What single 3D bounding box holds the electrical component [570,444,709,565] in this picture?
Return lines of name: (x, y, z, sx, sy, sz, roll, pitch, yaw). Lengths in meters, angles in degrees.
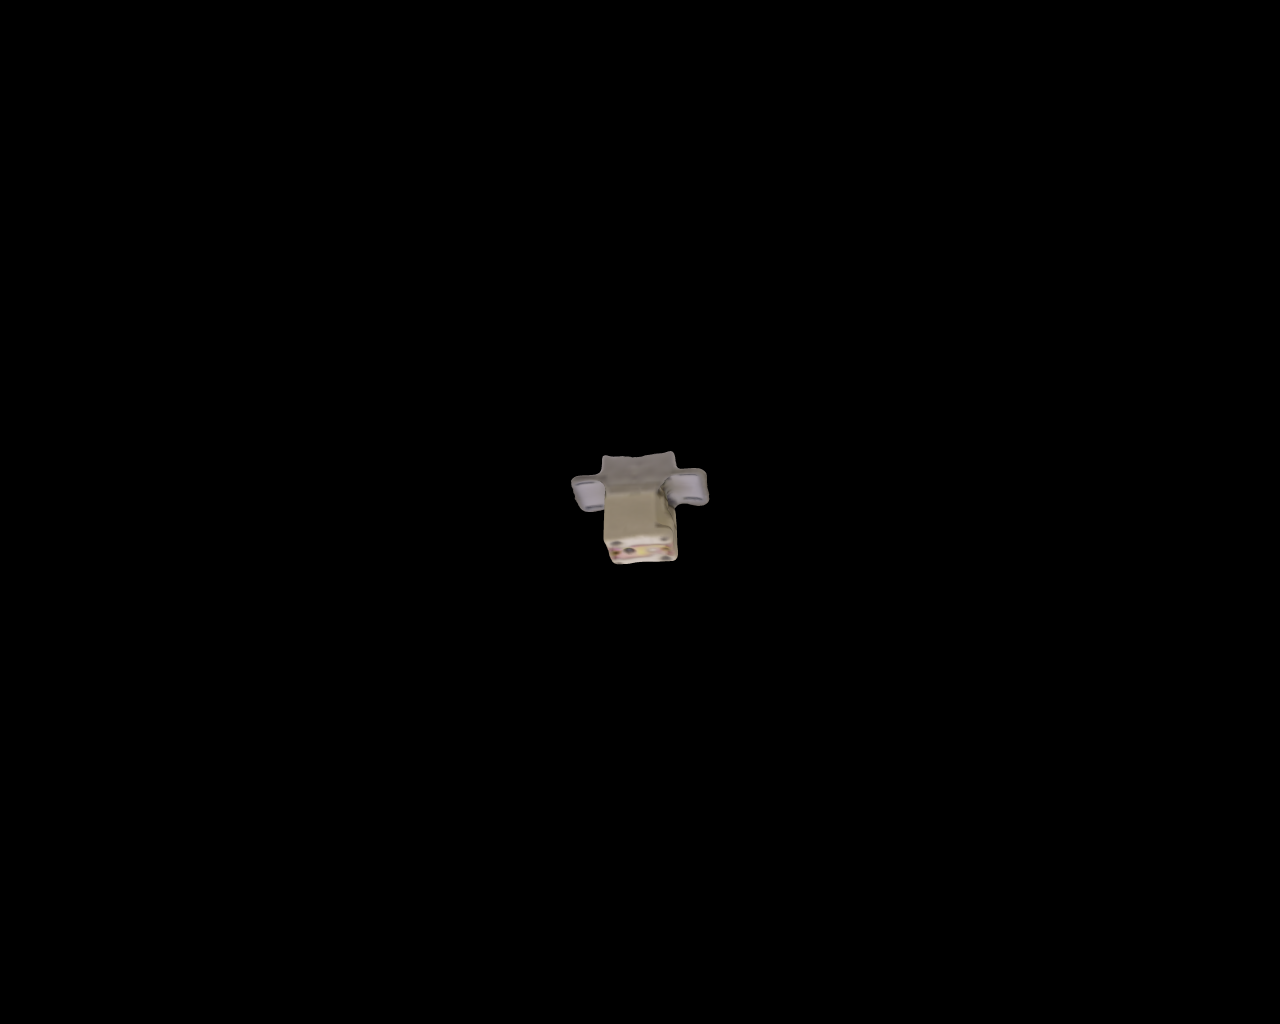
electrical component: (0.001, -0.003, 0.650, 0.081, 0.064, 0.042, -4, -28, 7)
